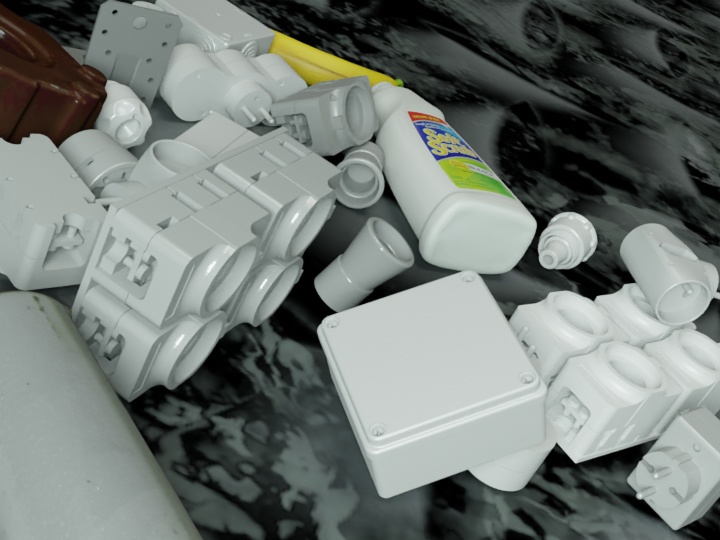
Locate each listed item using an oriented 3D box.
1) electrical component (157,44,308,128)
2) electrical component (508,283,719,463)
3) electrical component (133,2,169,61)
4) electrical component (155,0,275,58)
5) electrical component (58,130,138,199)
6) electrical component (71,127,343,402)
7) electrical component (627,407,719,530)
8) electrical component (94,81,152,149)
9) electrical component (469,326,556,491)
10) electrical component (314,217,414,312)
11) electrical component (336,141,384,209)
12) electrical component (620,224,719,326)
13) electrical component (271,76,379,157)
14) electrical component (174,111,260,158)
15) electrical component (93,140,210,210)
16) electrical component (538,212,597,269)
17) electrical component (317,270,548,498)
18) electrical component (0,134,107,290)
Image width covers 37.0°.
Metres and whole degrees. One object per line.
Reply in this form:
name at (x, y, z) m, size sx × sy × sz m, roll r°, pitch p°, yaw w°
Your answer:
electrical component at (-0.099, -0.145, 0.905) m, size 0.138 × 0.052 × 0.073 m, roll -3°, pitch 42°, yaw -44°
electrical component at (0.198, 0.070, 0.809) m, size 0.186 × 0.060 × 0.105 m, roll -4°, pitch 43°, yaw -43°
electrical component at (-0.187, -0.202, 0.928) m, size 0.040 × 0.046 × 0.040 m, roll 21°, pitch 31°, yaw -13°
electrical component at (-0.137, -0.213, 0.982) m, size 0.100 × 0.048 × 0.100 m, roll 35°, pitch 31°, yaw 13°
electrical component at (-0.172, -0.060, 0.713) m, size 0.055 × 0.055 × 0.047 m, roll -9°, pitch 43°, yaw -47°
electrical component at (-0.086, -0.007, 0.648) m, size 0.060 × 0.105 × 0.186 m, roll 34°, pitch 30°, yaw 10°
electrical component at (0.209, 0.135, 0.712) m, size 0.077 × 0.065 × 0.047 m, roll -7°, pitch 44°, yaw -45°
electrical component at (-0.187, -0.121, 0.804) m, size 0.043 × 0.043 × 0.062 m, roll -5°, pitch 42°, yaw -43°
electrical component at (0.095, 0.070, 0.709) m, size 0.052 × 0.073 × 0.138 m, roll 17°, pitch 32°, yaw -19°
electrical component at (0.000, 0.000, 0.748) m, size 0.044 × 0.065 × 0.044 m, roll 38°, pitch 25°, yaw -21°
electrical component at (0.001, -0.083, 0.905) m, size 0.044 × 0.044 × 0.065 m, roll 25°, pitch 25°, yaw -5°
electrical component at (0.253, 0.007, 0.843) m, size 0.079 × 0.043 × 0.077 m, roll 15°, pitch 32°, yaw -22°
electrical component at (-0.025, -0.130, 0.912) m, size 0.056 × 0.050 × 0.089 m, roll -3°, pitch 20°, yaw 30°
electrical component at (-0.103, -0.066, 0.770) m, size 0.061 × 0.061 × 0.096 m, roll 30°, pitch 30°, yaw 3°
electrical component at (-0.138, -0.038, 0.683) m, size 0.079 × 0.077 × 0.043 m, roll -11°, pitch 48°, yaw -47°
electrical component at (0.178, -0.020, 0.950) m, size 0.048 × 0.048 × 0.062 m, roll 36°, pitch 38°, yaw 14°
electrical component at (0.042, 0.066, 0.646) m, size 0.109 × 0.056 × 0.108 m, roll -18°, pitch 44°, yaw -7°
electrical component at (-0.198, -0.033, 0.646) m, size 0.050 × 0.055 × 0.089 m, roll -8°, pitch 46°, yaw -46°
